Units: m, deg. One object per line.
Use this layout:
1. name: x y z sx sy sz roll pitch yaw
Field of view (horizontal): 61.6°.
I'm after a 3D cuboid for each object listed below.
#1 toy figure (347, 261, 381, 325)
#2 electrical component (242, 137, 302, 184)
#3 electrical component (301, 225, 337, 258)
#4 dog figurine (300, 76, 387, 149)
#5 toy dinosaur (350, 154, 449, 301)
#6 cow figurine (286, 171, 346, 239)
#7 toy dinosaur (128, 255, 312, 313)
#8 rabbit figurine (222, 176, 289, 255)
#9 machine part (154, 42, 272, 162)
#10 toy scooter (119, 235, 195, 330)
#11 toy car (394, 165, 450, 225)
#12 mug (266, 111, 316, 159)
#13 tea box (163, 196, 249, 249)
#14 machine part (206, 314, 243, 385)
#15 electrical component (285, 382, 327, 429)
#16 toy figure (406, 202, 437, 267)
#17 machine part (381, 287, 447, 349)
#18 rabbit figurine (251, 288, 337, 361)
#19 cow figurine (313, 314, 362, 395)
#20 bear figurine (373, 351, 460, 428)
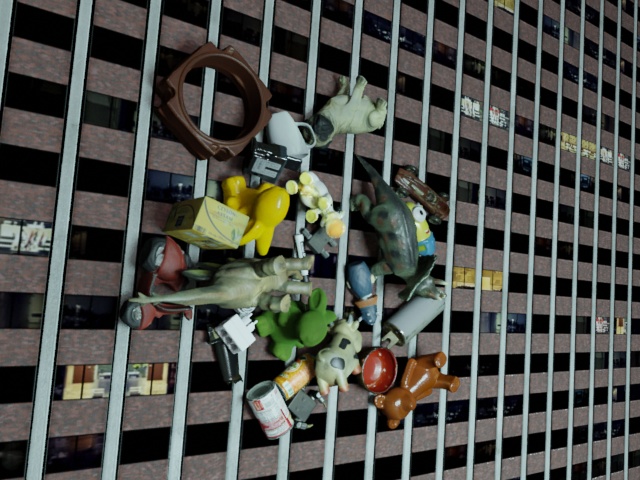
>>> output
1. toy figure: 0.108 0.128 1.299 0.058 0.064 0.154 -25 101 -47
2. electrical component: -0.096 -0.158 1.115 0.119 0.074 0.048 18 42 -23
3. electrical component: -0.003 -0.004 1.254 0.094 0.021 0.063 46 65 -23
4. dog figurine: 0.057 -0.269 1.271 0.172 0.121 0.190 39 82 -23
5. toy dinosaur: 0.179 -0.016 1.276 0.131 0.192 0.404 -27 104 -34
6. cow figurine: 0.002 -0.079 1.210 0.167 0.068 0.098 55 19 0
7. toy dinosaur: -0.148 0.083 1.012 0.471 0.199 0.105 2 86 -69
8. rabbit figurine: -0.129 -0.058 1.082 0.121 0.173 0.162 26 70 -35
9. machine part: -0.211 -0.276 1.086 0.201 0.087 0.201 50 63 -24
10. toy scooter: -0.291 0.089 1.026 0.135 0.075 0.184 24 77 -34
11. toy car: 0.277 -0.121 1.429 0.202 0.053 0.089 36 73 -29
12. mug: -0.068 -0.228 1.177 0.110 0.081 0.107 -21 92 -6
13. tea box: -0.220 -0.029 1.021 0.098 0.170 0.068 28 75 -32
14. machine part: -0.192 0.230 1.110 0.084 0.039 0.138 -16 96 -41
15. electrical component: -0.034 0.371 1.205 0.102 0.045 0.078 -46 114 -26
16. toy figure: 0.246 -0.013 1.386 0.089 0.082 0.180 -19 111 4
17. machine part: 0.242 0.194 1.379 0.243 0.079 0.079 -35 108 -29
18. rabbit figurine: -0.035 0.183 1.136 0.159 0.170 0.121 -34 108 -29
19. cow figurine: 0.043 0.249 1.213 0.195 0.086 0.127 -31 107 -64
20. bear figurine: 0.236 0.375 1.340 0.196 0.132 0.120 -38 106 -35
